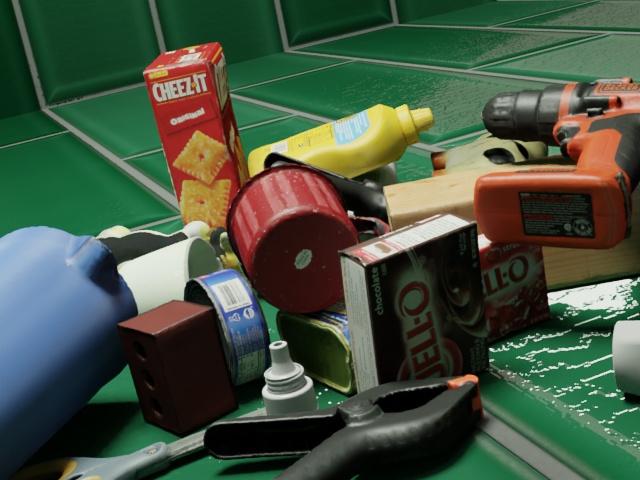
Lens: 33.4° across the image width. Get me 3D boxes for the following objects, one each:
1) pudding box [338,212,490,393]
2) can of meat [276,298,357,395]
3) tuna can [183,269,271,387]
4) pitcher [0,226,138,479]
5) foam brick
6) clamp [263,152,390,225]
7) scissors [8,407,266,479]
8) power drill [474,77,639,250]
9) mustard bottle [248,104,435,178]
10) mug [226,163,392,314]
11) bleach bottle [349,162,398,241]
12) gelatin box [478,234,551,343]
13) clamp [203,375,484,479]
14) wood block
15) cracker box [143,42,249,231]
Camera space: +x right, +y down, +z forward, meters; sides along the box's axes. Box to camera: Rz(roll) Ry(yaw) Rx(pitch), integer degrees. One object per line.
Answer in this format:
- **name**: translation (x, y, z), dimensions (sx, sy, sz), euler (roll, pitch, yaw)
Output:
- **pudding box**: translation (0.063, 0.048, 0.704), dimensions (0.089, 0.113, 0.039), euler (-21, 23, -27)
- **can of meat**: translation (0.028, 0.064, 0.773), dimensions (0.083, 0.057, 0.102), euler (-23, 19, -27)
- **tuna can**: translation (-0.068, 0.065, 0.784), dimensions (0.033, 0.086, 0.086), euler (-17, 17, -24)
- **pitcher**: translation (-0.229, 0.100, 0.694), dimensions (0.145, 0.149, 0.242), euler (0, 21, 15)
- **foam brick**: translation (-0.099, 0.088, 0.745), dimensions (0.051, 0.078, 0.053), euler (-25, 19, -36)
- **clamp**: translation (0.042, -0.035, 0.962), dimensions (0.210, 0.036, 0.164), euler (19, 7, 0)
- **scissors**: translation (-0.124, 0.141, 0.692), dimensions (0.201, 0.016, 0.096), euler (-24, 20, -38)
- **power drill**: translation (0.182, -0.065, 0.794), dimensions (0.185, 0.057, 0.187), euler (2, 33, 33)
- **mustard bottle**: translation (0.024, -0.093, 1.086), dimensions (0.192, 0.058, 0.096), euler (-20, 21, 7)
- **mug**: translation (-0.005, 0.001, 0.767), dimensions (0.117, 0.093, 0.081), euler (-1, 21, -11)
- **bleach bottle**: translation (0.033, -0.046, 1.135), dimensions (0.102, 0.068, 0.250), euler (-13, 19, 8)
- **gelatin box**: translation (0.123, 0.035, 0.777), dimensions (0.089, 0.073, 0.030), euler (-18, 19, -24)
- **clamp**: translation (0.015, 0.115, 0.644), dimensions (0.171, 0.039, 0.120), euler (-14, 20, -29)
- **wood block**: translation (0.162, -0.011, 0.873), dimensions (0.206, 0.091, 0.090), euler (-10, 16, 3)
- **cracker box**: translation (-0.112, -0.085, 1.086), dimensions (0.072, 0.214, 0.164), euler (-12, 16, 1)
